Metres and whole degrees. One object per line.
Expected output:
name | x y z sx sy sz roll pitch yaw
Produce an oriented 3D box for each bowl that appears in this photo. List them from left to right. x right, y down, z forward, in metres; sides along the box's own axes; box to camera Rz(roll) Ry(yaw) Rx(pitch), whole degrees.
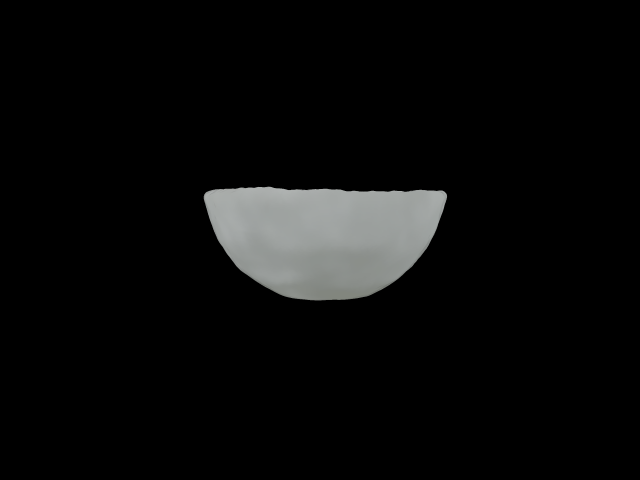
bowl | 0.004 0.001 0.400 0.167 0.075 0.167 0 4 0
